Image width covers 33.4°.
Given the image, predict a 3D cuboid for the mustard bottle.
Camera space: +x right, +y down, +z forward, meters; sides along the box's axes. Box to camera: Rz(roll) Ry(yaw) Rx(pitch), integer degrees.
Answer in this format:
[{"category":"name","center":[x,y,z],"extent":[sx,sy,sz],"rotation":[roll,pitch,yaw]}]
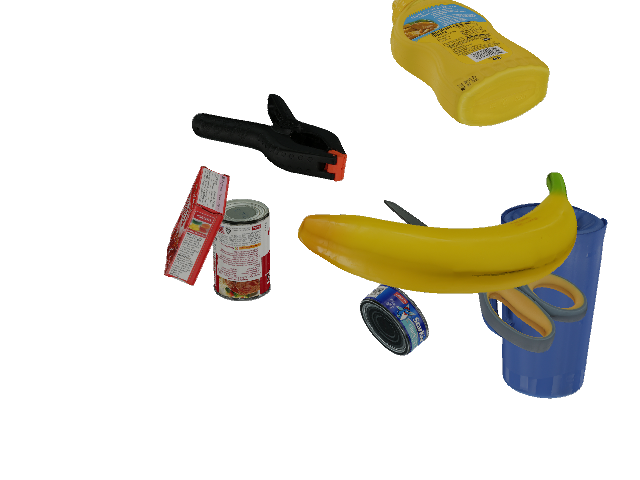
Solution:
[{"category":"mustard bottle","center":[0.120,-0.179,0.991],"extent":[0.096,0.058,0.192],"rotation":[-20,44,-18]}]

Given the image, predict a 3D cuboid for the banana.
[{"category":"banana","center":[0.083,0.002,0.615],"extent":[0.197,0.037,0.070],"rotation":[-9,41,-32]}]

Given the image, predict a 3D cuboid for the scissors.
[{"category":"scissors","center":[0.139,0.017,0.872],"extent":[0.096,0.016,0.202],"rotation":[-11,41,-23]}]

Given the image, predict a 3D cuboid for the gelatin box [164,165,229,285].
[{"category":"gelatin box","center":[-0.107,-0.015,0.927],"extent":[0.030,0.073,0.089],"rotation":[21,24,-13]}]

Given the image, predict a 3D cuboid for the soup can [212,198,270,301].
[{"category":"soup can","center":[-0.093,0.010,1.249],"extent":[0.068,0.102,0.068],"rotation":[1,26,0]}]

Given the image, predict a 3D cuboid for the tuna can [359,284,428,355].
[{"category":"tuna can","center":[0.087,0.095,1.278],"extent":[0.033,0.086,0.086],"rotation":[-38,17,-23]}]

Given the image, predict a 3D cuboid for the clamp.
[{"category":"clamp","center":[-0.047,-0.103,1.086],"extent":[0.120,0.039,0.172],"rotation":[-21,37,-30]}]

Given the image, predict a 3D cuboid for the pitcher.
[{"category":"pitcher","center":[0.289,0.081,1.398],"extent":[0.149,0.243,0.144],"rotation":[5,20,16]}]
